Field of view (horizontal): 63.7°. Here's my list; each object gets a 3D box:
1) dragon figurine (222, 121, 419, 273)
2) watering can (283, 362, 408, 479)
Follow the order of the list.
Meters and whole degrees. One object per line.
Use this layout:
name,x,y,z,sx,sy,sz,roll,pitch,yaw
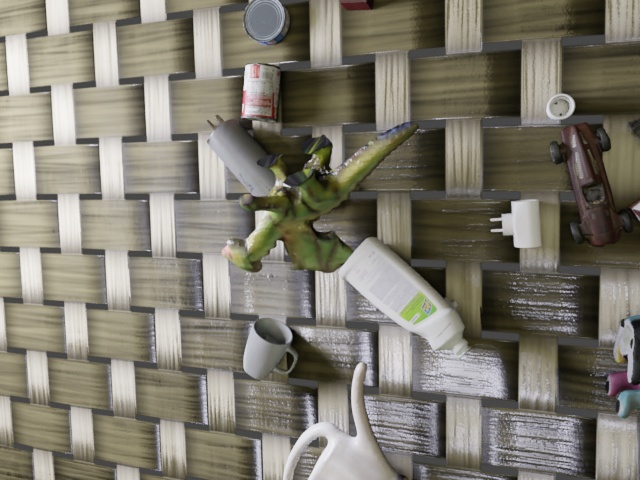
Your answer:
dragon figurine,0.003,-0.047,0.929,0.409,0.125,0.237,-17,126,6
watering can,0.066,0.416,0.960,0.225,0.104,0.344,33,105,12
